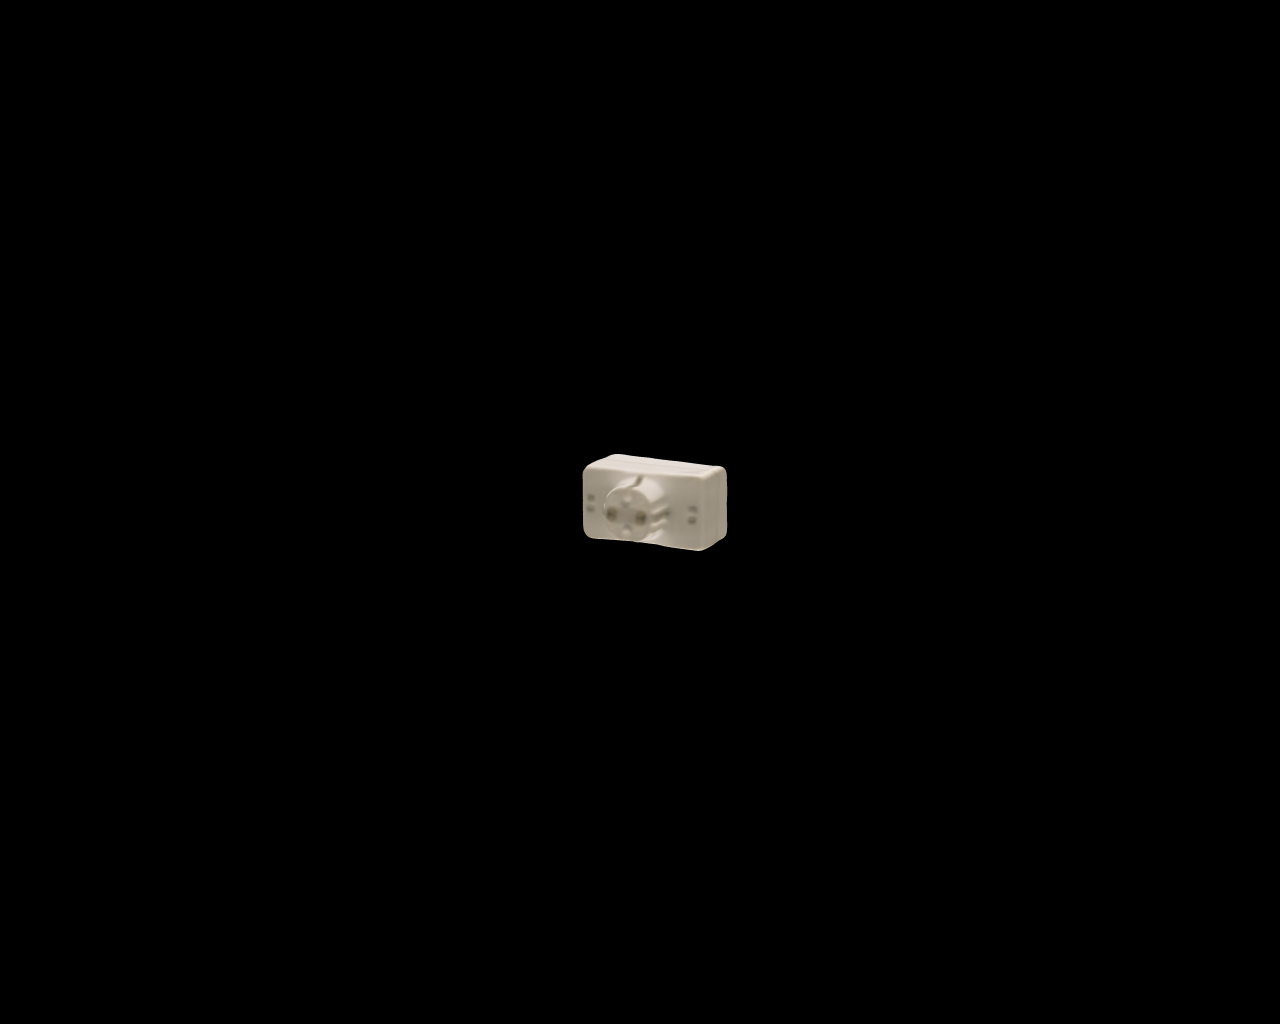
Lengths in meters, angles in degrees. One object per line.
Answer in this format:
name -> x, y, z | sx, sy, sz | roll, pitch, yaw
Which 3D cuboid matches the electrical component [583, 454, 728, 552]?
electrical component -> 0.001, -0.003, 0.650 | 0.083, 0.047, 0.076 | 7, 16, 26
